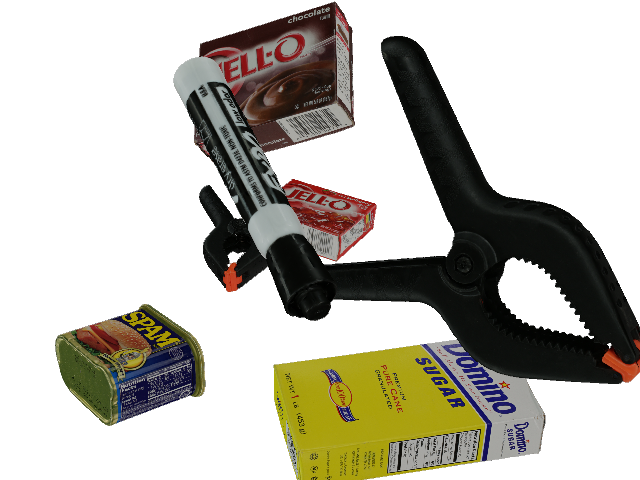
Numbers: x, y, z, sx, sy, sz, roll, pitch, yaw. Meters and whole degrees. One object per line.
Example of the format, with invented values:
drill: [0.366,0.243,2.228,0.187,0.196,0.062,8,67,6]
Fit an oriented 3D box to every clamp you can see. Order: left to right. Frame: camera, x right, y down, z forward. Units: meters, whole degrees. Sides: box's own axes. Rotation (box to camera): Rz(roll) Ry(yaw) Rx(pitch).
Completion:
clamp: [-0.077,-0.010,1.191,0.120,0.039,0.171,-9,41,3]
clamp: [0.082,-0.001,0.561,0.210,0.165,0.036,29,25,25]

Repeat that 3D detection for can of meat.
can of meat: [-0.157,0.101,0.872,0.083,0.057,0.102,-17,29,-35]

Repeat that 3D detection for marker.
marker: [-0.024,-0.020,0.377,0.020,0.121,0.020,-19,-36,-14]

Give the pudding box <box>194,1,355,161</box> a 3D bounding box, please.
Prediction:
pudding box: [-0.033,-0.111,0.757,0.114,0.090,0.039,-12,-31,19]

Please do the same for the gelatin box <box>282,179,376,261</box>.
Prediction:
gelatin box: [-0.006,-0.020,0.949,0.089,0.030,0.073,19,32,23]

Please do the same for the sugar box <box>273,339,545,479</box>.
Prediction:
sugar box: [0.061,0.119,0.763,0.176,0.048,0.093,-9,37,-9]
